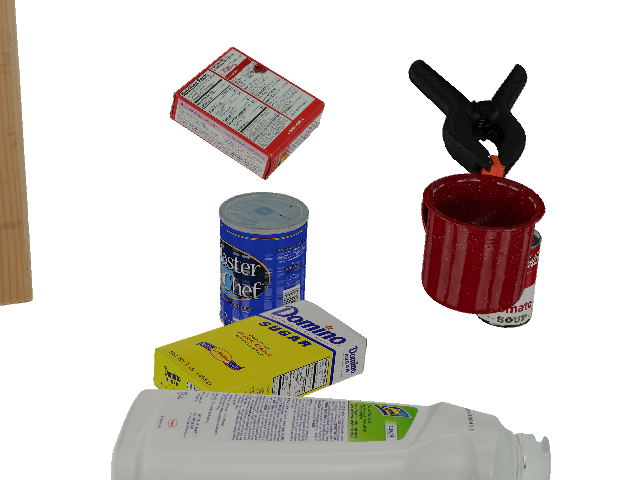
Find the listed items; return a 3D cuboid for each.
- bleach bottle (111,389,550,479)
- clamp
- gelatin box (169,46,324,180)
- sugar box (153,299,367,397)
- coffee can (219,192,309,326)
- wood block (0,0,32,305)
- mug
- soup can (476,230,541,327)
[{"bbox_3d":[0.010,0.133,0.635,0.251,0.068,0.102,1,19,2],"label":"bleach bottle"},{"bbox_3d":[0.144,-0.121,1.033,0.120,0.039,0.171,3,44,3],"label":"clamp"},{"bbox_3d":[-0.054,-0.095,0.783,0.089,0.030,0.073,33,51,11],"label":"gelatin box"},{"bbox_3d":[-0.052,0.109,0.968,0.175,0.048,0.093,-19,36,-37],"label":"sugar box"},{"bbox_3d":[-0.067,0.027,1.245,0.103,0.140,0.103,2,26,-1],"label":"coffee can"},{"bbox_3d":[-0.224,-0.069,0.616,0.090,0.206,0.090,-7,27,-23],"label":"wood block"},{"bbox_3d":[0.116,-0.001,0.842,0.093,0.081,0.117,-15,35,-29],"label":"mug"},{"bbox_3d":[0.212,0.039,1.217,0.068,0.102,0.068,1,27,-1],"label":"soup can"}]
